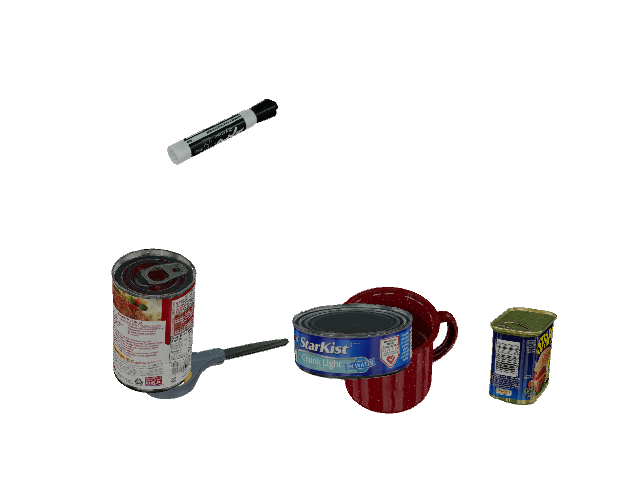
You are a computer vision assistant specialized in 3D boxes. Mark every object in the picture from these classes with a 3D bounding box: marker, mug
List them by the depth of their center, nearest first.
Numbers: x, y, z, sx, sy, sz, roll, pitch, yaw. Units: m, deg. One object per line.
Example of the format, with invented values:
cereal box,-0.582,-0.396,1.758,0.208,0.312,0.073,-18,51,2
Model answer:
mug,0.072,0.099,0.979,0.117,0.081,0.093,-18,42,-17
marker,-0.091,-0.105,1.015,0.121,0.020,0.020,-30,15,-27

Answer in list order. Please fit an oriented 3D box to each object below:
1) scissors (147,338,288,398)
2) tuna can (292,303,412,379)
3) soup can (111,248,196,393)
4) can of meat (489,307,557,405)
scissors,-0.117,0.137,1.162,0.201,0.016,0.096,-1,27,-20
tuna can,0.023,0.071,0.761,0.086,0.034,0.086,-2,10,0
soup can,-0.139,0.067,0.888,0.068,0.102,0.068,5,33,-3
can of meat,0.224,0.127,1.184,0.058,0.084,0.102,7,12,24
